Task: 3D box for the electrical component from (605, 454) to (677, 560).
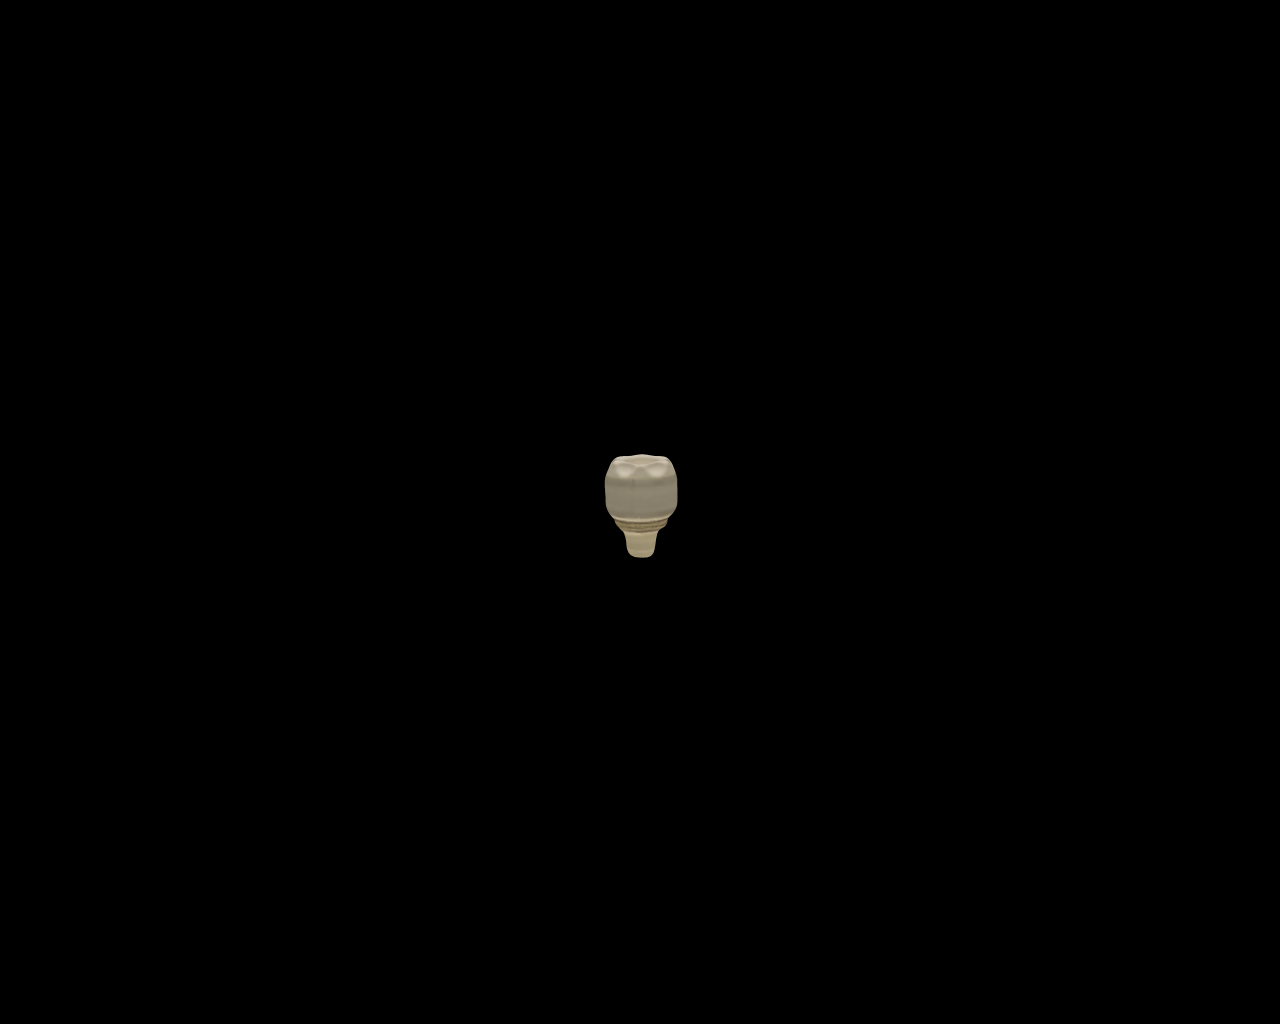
[{"bbox_3d":[0.001,-0.003,0.650,0.043,0.062,0.043,0,12,0],"label":"electrical component"}]
